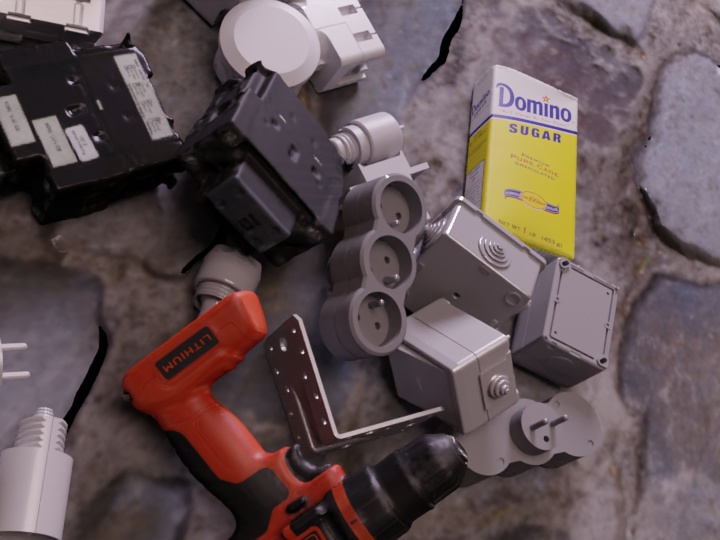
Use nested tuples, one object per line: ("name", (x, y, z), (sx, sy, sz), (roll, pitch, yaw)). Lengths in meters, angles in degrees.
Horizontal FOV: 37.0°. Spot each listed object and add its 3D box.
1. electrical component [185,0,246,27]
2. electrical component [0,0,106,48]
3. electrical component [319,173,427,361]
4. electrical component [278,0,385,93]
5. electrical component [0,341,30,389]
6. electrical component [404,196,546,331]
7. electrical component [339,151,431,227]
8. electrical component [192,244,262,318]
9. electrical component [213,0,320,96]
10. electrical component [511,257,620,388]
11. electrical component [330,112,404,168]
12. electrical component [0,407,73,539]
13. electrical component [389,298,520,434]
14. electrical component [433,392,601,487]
("electrical component", (-0.078, -0.274, 0.885), (0.062, 0.089, 0.150), (44, 54, -3))
("electrical component", (-0.245, -0.201, 0.771), (0.121, 0.079, 0.063), (7, 80, -26))
("electrical component", (0.000, 0.000, 0.796), (0.052, 0.074, 0.138), (24, 67, -32))
("electrical component", (-0.031, -0.200, 0.898), (0.056, 0.050, 0.089), (-23, 79, -35))
("electrical component", (-0.241, 0.058, 0.659), (0.074, 0.052, 0.138), (-1, 67, -29))
("electrical component", (0.080, 0.006, 0.829), (0.100, 0.099, 0.048), (37, 42, -8))
("electrical component", (0.020, -0.054, 0.861), (0.081, 0.042, 0.063), (-22, 82, -34))
("electrical component", (-0.098, 0.016, 0.761), (0.043, 0.043, 0.062), (28, 58, -14))
("electrical component", (-0.076, -0.169, 0.853), (0.080, 0.051, 0.080), (7, 67, -17))
("electrical component", (0.166, 0.039, 0.881), (0.062, 0.061, 0.096), (27, 57, -15))
("electrical component", (-0.001, -0.102, 0.873), (0.078, 0.040, 0.040), (-22, 78, -34))
("electrical component", (-0.198, 0.123, 0.656), (0.043, 0.043, 0.081), (13, 61, -22))
("electrical component", (0.069, 0.073, 0.781), (0.061, 0.096, 0.061), (-28, 124, -24))
("electrical component", (0.127, 0.122, 0.812), (0.138, 0.074, 0.052), (-5, 69, -30))
